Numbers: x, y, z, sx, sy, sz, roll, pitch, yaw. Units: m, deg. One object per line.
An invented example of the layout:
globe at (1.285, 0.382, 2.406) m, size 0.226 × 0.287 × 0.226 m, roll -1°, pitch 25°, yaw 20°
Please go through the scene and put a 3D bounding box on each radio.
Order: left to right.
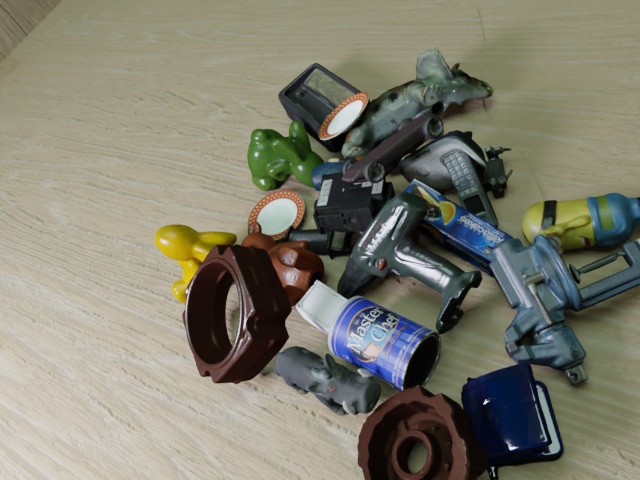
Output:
radio at (0.011, -0.302, 1.223) m, size 0.131 × 0.073 × 0.230 m, roll -39°, pitch 49°, yaw -5°

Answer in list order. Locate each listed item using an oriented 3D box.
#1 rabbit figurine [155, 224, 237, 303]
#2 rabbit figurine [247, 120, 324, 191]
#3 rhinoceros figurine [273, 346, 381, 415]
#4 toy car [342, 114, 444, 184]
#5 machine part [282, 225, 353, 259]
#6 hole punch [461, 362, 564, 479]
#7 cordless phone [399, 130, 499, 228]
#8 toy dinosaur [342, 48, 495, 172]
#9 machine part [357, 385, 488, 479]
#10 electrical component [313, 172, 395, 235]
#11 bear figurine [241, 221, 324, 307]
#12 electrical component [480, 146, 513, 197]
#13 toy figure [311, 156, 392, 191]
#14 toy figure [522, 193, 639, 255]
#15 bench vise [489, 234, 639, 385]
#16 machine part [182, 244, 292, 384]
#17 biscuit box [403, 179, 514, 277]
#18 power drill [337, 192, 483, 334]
rabbit figurine at (-0.240, 0.035, 1.031) m, size 0.163 × 0.173 × 0.122 m, roll -6°, pitch 50°, yaw 27°
rabbit figurine at (-0.057, -0.175, 1.129) m, size 0.170 × 0.158 × 0.121 m, roll 23°, pitch 58°, yaw 20°
rhinoceros figurine at (0.013, 0.210, 0.820) m, size 0.191 × 0.112 × 0.073 m, roll 14°, pitch 61°, yaw 42°
toy car at (0.125, -0.151, 0.919) m, size 0.202 × 0.053 × 0.089 m, roll -39°, pitch 26°, yaw -18°
machine part at (-0.002, -0.003, 1.034) m, size 0.139 × 0.039 × 0.084 m, roll -4°, pitch 63°, yaw 21°
hole punch at (0.246, 0.231, 0.708) m, size 0.116 × 0.092 × 0.142 m, roll -17°, pitch 54°, yaw 19°
cordless phone at (0.236, -0.088, 0.951) m, size 0.147 × 0.089 × 0.184 m, roll -26°, pitch 82°, yaw 48°
toy dinosaur at (0.145, -0.244, 1.094) m, size 0.405 × 0.131 × 0.192 m, roll -29°, pitch 31°, yaw 17°
machine part at (0.130, 0.286, 0.711) m, size 0.179 × 0.056 × 0.179 m, roll -28°, pitch 46°, yaw 32°
electrical component at (0.062, -0.069, 0.944) m, size 0.134 × 0.058 × 0.115 m, roll -4°, pitch 46°, yaw 20°
bear figurine at (-0.092, 0.039, 0.986) m, size 0.196 × 0.132 × 0.120 m, roll 24°, pitch 103°, yaw 29°
electrical component at (0.307, -0.125, 0.967) m, size 0.078 × 0.045 × 0.102 m, roll -3°, pitch 55°, yaw 22°
toy figure at (0.061, -0.128, 1.017) m, size 0.155 × 0.064 × 0.058 m, roll -9°, pitch 40°, yaw 13°
toy figure at (0.407, -0.028, 0.826) m, size 0.180 × 0.082 × 0.089 m, roll -15°, pitch 40°, yaw 22°
bench vise at (0.358, 0.074, 0.747) m, size 0.241 × 0.128 × 0.224 m, roll -26°, pitch 56°, yaw 9°
machine part at (-0.149, 0.123, 0.909) m, size 0.201 × 0.087 × 0.201 m, roll -51°, pitch 50°, yaw 33°
biscuit box at (0.222, -0.021, 0.897) m, size 0.203 × 0.062 × 0.059 m, roll 35°, pitch 77°, yaw 28°
power drill at (0.141, 0.056, 0.862) m, size 0.207 × 0.086 × 0.231 m, roll 43°, pitch 122°, yaw 32°
